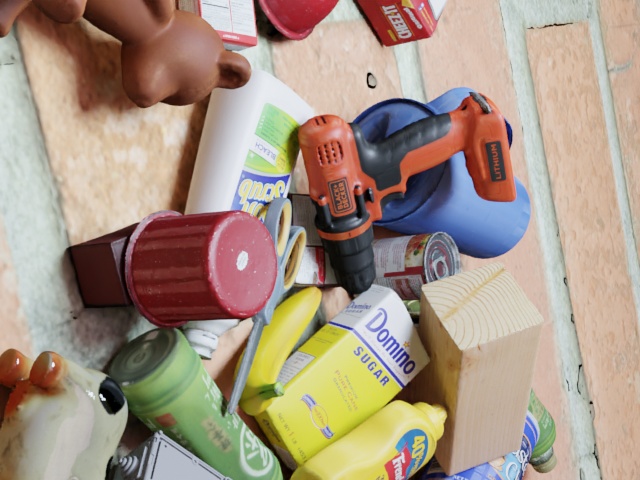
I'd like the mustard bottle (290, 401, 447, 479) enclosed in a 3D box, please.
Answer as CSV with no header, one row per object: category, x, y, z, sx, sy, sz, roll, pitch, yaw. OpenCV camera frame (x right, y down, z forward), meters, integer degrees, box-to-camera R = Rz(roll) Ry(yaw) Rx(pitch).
mustard bottle,0.053,0.202,0.986,0.191,0.058,0.096,-28,137,-40

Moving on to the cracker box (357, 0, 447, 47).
cracker box,0.092,-0.348,1.183,0.164,0.072,0.213,51,47,-36

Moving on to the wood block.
wood block,0.154,0.134,1.079,0.090,0.090,0.206,-16,136,-14

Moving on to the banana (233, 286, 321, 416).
banana,-0.040,0.103,0.947,0.037,0.070,0.197,60,19,-17

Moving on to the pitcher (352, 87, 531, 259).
pitcher,0.140,-0.062,1.152,0.242,0.149,0.145,21,69,-53

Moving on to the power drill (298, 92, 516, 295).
power drill,0.083,-0.047,0.987,0.057,0.187,0.184,-115,-171,-58

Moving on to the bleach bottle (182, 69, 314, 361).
bleach bottle,-0.075,-0.017,0.934,0.102,0.068,0.251,34,63,-52

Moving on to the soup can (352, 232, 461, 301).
soup can,0.084,0.030,1.096,0.068,0.102,0.068,10,77,-51

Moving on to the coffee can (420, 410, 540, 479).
coffee can,0.173,0.251,1.181,0.102,0.103,0.140,59,44,-28

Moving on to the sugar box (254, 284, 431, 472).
sugar box,0.020,0.131,1.005,0.176,0.048,0.093,-39,118,-23

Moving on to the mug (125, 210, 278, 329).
mug,-0.079,0.022,0.819,0.117,0.082,0.093,15,74,-51

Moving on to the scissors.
scissors,-0.049,0.042,0.895,0.201,0.016,0.096,-65,153,-49

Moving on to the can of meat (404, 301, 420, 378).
can of meat,0.132,0.098,1.187,0.101,0.058,0.084,-33,114,-48

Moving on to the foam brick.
foam brick,-0.148,0.018,0.842,0.078,0.051,0.053,-26,106,-51

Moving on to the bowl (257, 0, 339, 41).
bowl,-0.015,-0.277,1.023,0.162,0.055,0.162,31,54,-58

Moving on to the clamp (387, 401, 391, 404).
clamp,0.026,0.246,1.046,0.171,0.039,0.120,-32,114,-40

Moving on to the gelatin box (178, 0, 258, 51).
gelatin box,-0.094,-0.219,0.960,0.073,0.030,0.089,-3,85,-52

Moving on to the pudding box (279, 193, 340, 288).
pudding box,-0.007,0.001,1.037,0.113,0.039,0.090,3,82,-54
